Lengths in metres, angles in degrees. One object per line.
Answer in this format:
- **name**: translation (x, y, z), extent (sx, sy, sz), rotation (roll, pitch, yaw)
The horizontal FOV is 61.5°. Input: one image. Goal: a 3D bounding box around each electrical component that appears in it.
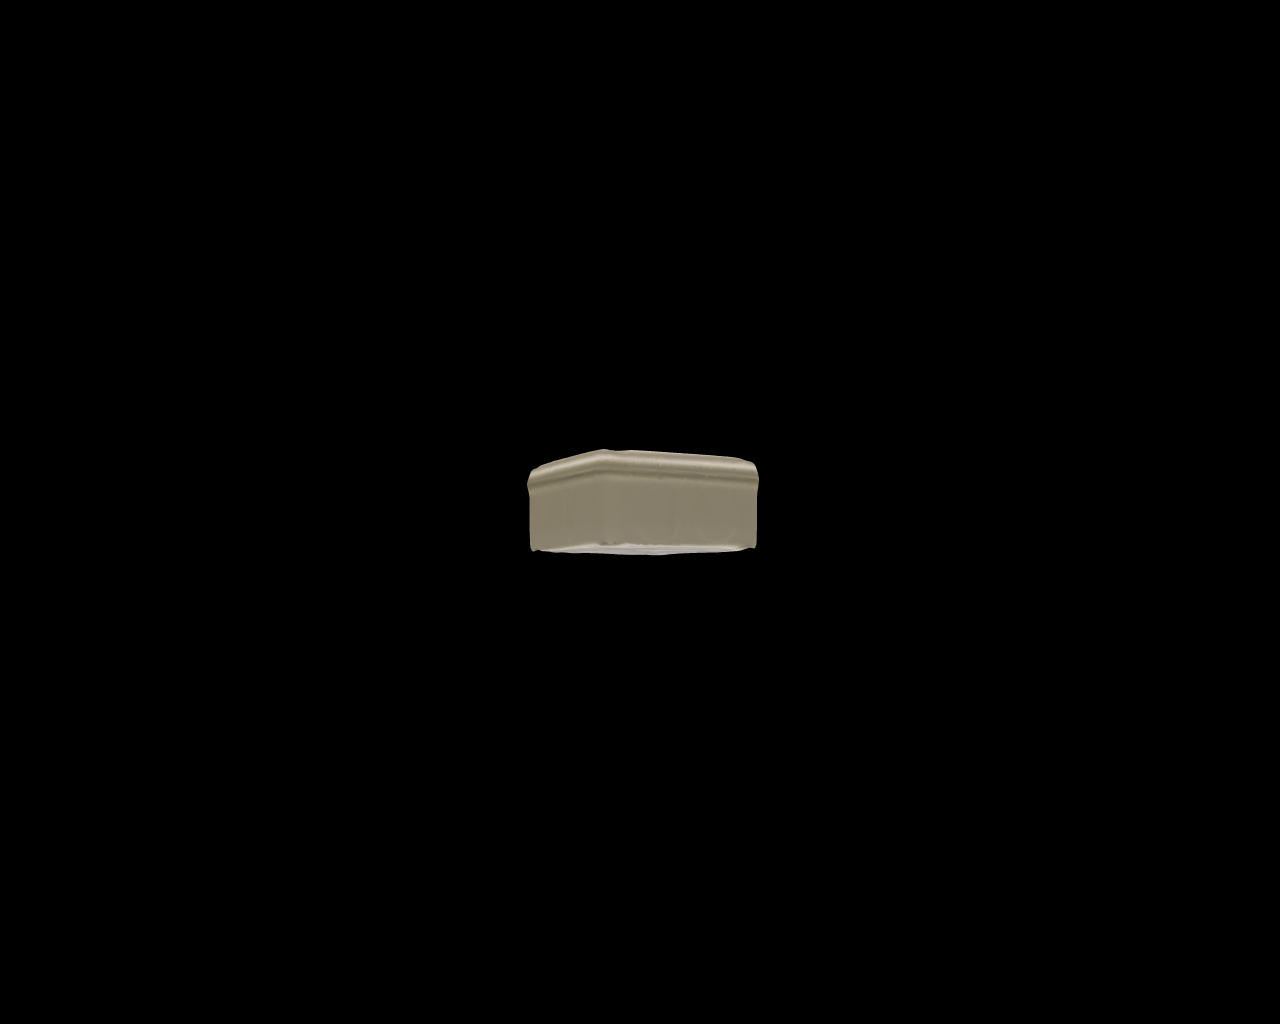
- **electrical component**: translation (0.001, -0.003, 0.650), extent (0.109, 0.056, 0.108), rotation (3, -5, -32)
